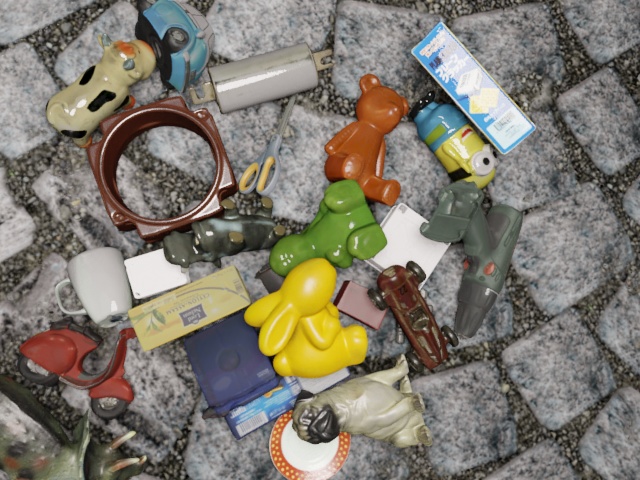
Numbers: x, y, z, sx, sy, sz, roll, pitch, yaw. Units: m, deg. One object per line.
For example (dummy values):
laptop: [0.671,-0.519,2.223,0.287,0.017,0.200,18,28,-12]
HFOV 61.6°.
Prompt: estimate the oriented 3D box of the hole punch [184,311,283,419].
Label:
hole punch: [-0.132,0.182,0.803,0.142,0.092,0.116,-24,45,-11]

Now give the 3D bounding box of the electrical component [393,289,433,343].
electrical component: [0.155,0.127,0.898,0.063,0.021,0.094,6,85,-5]

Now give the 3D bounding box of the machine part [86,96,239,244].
machine part: [-0.245,-0.110,0.848,0.201,0.087,0.201,-20,88,-8]

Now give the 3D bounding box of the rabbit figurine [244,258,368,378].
rabbit figurine: [-0.023,0.104,0.764,0.162,0.122,0.173,-12,125,-20]

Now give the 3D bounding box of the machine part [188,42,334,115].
machine part: [-0.093,-0.264,0.883,0.243,0.079,0.079,-19,87,-7]

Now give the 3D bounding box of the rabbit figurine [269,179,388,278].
rabbit figurine: [-0.002,-0.002,0.825,0.170,0.159,0.121,-26,87,-4]

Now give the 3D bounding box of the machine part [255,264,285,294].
machine part: [-0.045,0.092,0.874,0.084,0.039,0.139,-43,92,0]

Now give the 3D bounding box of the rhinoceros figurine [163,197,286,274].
rhinoceros figurine: [-0.145,-0.006,0.822,0.190,0.112,0.073,-13,72,-35]

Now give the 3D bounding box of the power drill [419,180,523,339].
power drill: [0.240,0.022,0.846,0.207,0.086,0.232,41,72,-36]

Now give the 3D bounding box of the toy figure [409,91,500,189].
toy figure: [0.225,-0.164,0.905,0.082,0.089,0.180,-40,81,-10]

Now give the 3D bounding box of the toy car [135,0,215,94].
toy car: [-0.227,-0.327,0.871,0.103,0.109,0.162,-26,75,-30]

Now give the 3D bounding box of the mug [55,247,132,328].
mug: [-0.335,0.079,0.804,0.109,0.080,0.107,-23,67,-18]

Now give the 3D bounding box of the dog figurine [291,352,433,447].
dog figurine: [0.061,0.276,0.826,0.191,0.121,0.172,-18,120,0]

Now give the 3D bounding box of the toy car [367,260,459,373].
toy car: [0.151,0.125,0.841,0.089,0.053,0.202,-34,111,-10]

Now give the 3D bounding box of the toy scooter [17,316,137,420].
toy scooter: [-0.350,0.174,0.816,0.184,0.075,0.135,30,82,-5]

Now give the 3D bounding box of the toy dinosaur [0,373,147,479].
toy dinosaur: [-0.437,0.257,0.745,0.404,0.131,0.192,40,105,-9]

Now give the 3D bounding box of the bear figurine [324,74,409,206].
bear figurine: [0.091,-0.167,0.871,0.120,0.132,0.196,33,86,-29]

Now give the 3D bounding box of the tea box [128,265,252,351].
tea box: [-0.195,0.103,0.826,0.170,0.098,0.068,-25,87,-6]

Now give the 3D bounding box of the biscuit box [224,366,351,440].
biscuit box: [-0.054,0.233,0.846,0.203,0.063,0.059,-27,89,-7]

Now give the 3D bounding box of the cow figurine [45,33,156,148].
cow figurine: [-0.337,-0.237,0.830,0.195,0.127,0.085,-43,93,-6]
